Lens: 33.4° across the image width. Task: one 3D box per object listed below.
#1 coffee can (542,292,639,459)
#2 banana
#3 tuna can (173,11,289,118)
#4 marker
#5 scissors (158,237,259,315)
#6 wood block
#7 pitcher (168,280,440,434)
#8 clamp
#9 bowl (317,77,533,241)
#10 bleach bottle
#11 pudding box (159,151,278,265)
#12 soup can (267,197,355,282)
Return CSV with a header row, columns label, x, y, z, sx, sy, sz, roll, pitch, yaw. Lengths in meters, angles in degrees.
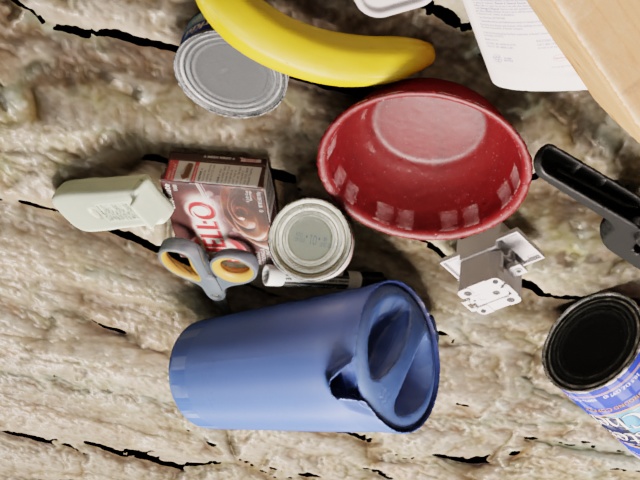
label,x,y,z,sx,sy,sz,roll,pitch,yaw
coffee can,0.284,0.127,0.971,0.103,0.102,0.140,-25,129,36
banana,-0.013,-0.147,0.738,0.197,0.037,0.070,25,97,-19
tuna can,-0.063,-0.133,0.793,0.086,0.033,0.086,7,141,5
marker,0.006,0.035,0.964,0.120,0.020,0.020,4,146,-25
scissors,-0.081,0.044,0.990,0.096,0.016,0.201,0,156,21
wood block,0.152,-0.156,0.572,0.091,0.090,0.206,-38,122,11
pitcher,-0.015,0.114,0.995,0.243,0.145,0.149,-10,144,36
clamp,0.248,-0.016,0.816,0.165,0.036,0.210,14,164,19
bowl,0.081,-0.071,0.815,0.162,0.055,0.162,7,141,5
bleach bottle,0.118,-0.202,0.635,0.103,0.068,0.250,3,141,32
pudding box,-0.083,-0.025,0.925,0.090,0.039,0.113,5,142,8
soup can,-0.006,0.001,0.878,0.068,0.068,0.102,9,178,3
